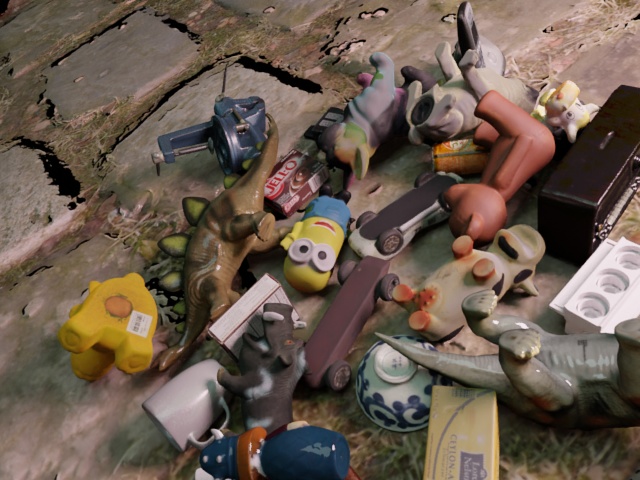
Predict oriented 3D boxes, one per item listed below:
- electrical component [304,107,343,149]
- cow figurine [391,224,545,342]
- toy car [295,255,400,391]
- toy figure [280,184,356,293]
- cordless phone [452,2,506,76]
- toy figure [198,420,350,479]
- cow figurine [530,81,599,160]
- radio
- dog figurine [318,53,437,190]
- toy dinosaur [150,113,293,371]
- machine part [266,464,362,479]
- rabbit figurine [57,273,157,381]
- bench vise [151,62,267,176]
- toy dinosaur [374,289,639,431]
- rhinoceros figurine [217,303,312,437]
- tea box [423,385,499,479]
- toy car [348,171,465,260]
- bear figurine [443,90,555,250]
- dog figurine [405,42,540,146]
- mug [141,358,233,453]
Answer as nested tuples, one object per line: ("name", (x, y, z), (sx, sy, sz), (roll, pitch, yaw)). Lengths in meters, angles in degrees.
("electrical component", (0.020, -0.207, 1.001), (0.119, 0.047, 0.075), (23, 61, 32))
("cow figurine", (0.198, 0.055, 0.674), (0.195, 0.127, 0.086), (-40, 48, 5))
("toy car", (0.034, 0.109, 0.721), (0.089, 0.053, 0.202), (13, 60, 42))
("toy figure", (0.002, -0.002, 0.811), (0.082, 0.089, 0.180), (2, 44, 18))
("cordless phone", (0.263, -0.339, 0.928), (0.089, 0.184, 0.146), (2, 52, 28))
("toy figure", (-0.048, 0.220, 0.541), (0.155, 0.057, 0.064), (-9, 41, 21))
("cow figurine", (0.339, -0.159, 0.755), (0.098, 0.167, 0.068), (42, 93, 7))
("radio", (0.371, -0.084, 0.704), (0.073, 0.131, 0.229), (29, 65, 36))
("dog figurine", (0.101, -0.184, 0.910), (0.191, 0.108, 0.219), (19, 78, -15))
("toy dinosaur", (-0.142, -0.015, 0.844), (0.199, 0.105, 0.471), (14, 64, 31))
("machine part", (-0.018, 0.328, 0.533), (0.201, 0.087, 0.202), (-38, 47, -13))
("rabbit figurine", (-0.316, 0.130, 0.777), (0.173, 0.122, 0.162), (-52, 33, 35))
("bench vise", (-0.204, -0.198, 1.014), (0.241, 0.128, 0.224), (-19, 65, -20))
("toy dinosaur", (0.269, 0.141, 0.547), (0.405, 0.192, 0.131), (-8, 27, 38))
("rhinoceros figurine", (-0.064, 0.170, 0.658), (0.112, 0.073, 0.190), (-16, 60, 32))
("tea box", (0.142, 0.244, 0.536), (0.068, 0.098, 0.170), (-2, 52, 21))
("toy car", (0.134, -0.037, 0.808), (0.202, 0.056, 0.074), (-34, 42, -11))
("bear figurine", (0.225, -0.083, 0.740), (0.132, 0.120, 0.196), (40, 88, 23))
("dog figurine", (0.245, -0.201, 0.860), (0.172, 0.190, 0.121), (-52, 35, 23))
("mug", (-0.156, 0.210, 0.691), (0.110, 0.080, 0.107), (20, 52, 39))
